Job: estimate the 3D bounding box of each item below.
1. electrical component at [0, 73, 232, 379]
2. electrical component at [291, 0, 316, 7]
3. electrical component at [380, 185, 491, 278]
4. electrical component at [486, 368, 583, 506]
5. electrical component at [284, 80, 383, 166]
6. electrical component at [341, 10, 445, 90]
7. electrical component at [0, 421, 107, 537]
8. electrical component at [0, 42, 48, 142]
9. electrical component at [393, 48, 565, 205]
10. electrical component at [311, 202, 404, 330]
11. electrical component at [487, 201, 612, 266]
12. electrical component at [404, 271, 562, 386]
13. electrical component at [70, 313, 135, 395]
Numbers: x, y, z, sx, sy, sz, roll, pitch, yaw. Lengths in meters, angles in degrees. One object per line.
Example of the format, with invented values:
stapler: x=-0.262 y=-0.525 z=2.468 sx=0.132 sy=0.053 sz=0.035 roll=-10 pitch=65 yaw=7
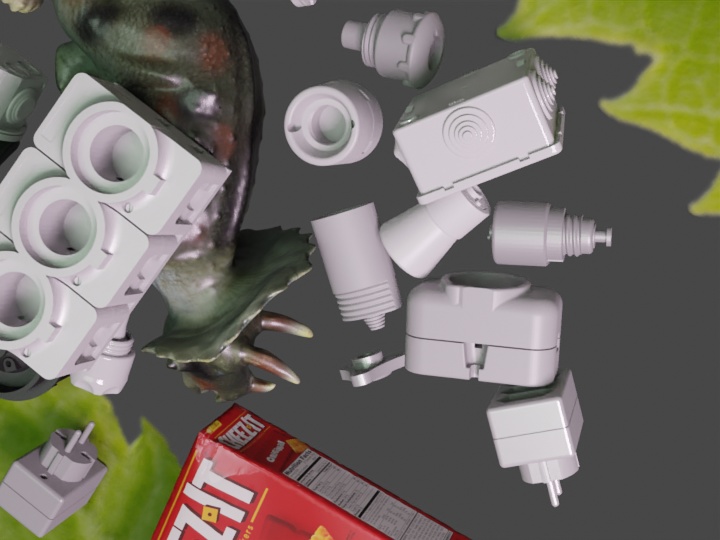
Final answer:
electrical component: x=-0.158 y=-0.024 z=0.611 sx=0.089 sy=0.062 sz=0.150 roll=38 pitch=97 yaw=7
electrical component: x=-0.024 y=-0.204 z=0.655 sx=0.051 sy=0.080 sz=0.080 roll=-5 pitch=99 yaw=12
electrical component: x=0.050 y=-0.031 z=0.682 sx=0.065 sy=0.044 sz=0.044 roll=-41 pitch=88 yaw=25
electrical component: x=0.117 y=0.111 z=0.683 sx=0.047 sy=0.066 sz=0.076 roll=-13 pitch=97 yaw=18
electrical component: x=-0.018 y=-0.094 z=0.692 sx=0.055 sy=0.047 sz=0.055 roll=3 pitch=102 yaw=16
electrical component: x=0.019 y=-0.142 z=0.674 sx=0.062 sy=0.048 sz=0.048 roll=17 pitch=105 yaw=21
electrical component: x=-0.218 y=0.143 z=0.789 sx=0.047 sy=0.066 sz=0.076 roll=36 pitch=108 yaw=7
electrical component: x=-0.261 y=-0.128 z=0.741 sx=0.080 sy=0.080 sz=0.051 roll=35 pitch=103 yaw=7
electrical component: x=0.071 y=-0.088 z=0.640 sx=0.100 sy=0.099 sz=0.048 roll=-20 pitch=107 yaw=19
electrical component: x=0.000 y=0.000 z=0.707 sx=0.043 sy=0.043 sz=0.081 roll=-15 pitch=96 yaw=19
electrical component: x=0.117 y=-0.022 z=0.670 sx=0.078 sy=0.040 sz=0.040 roll=3 pitch=102 yaw=16
electrical component: x=0.079 y=0.035 z=0.685 sx=0.095 sy=0.054 sz=0.059 roll=5 pitch=102 yaw=16
electrical component: x=-0.182 y=0.055 z=0.773 sx=0.043 sy=0.043 sz=0.062 roll=24 pitch=105 yaw=11
